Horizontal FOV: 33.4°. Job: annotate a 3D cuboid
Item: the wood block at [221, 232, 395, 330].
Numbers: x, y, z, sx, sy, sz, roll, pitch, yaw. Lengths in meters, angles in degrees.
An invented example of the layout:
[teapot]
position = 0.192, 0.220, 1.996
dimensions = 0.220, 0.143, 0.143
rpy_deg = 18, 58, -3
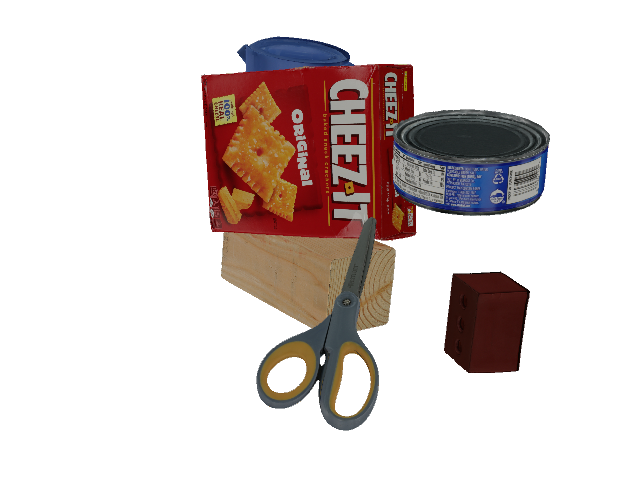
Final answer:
[wood block]
position = -0.019, 0.028, 1.211
dimensions = 0.090, 0.090, 0.206
rpy_deg = -9, 21, -37

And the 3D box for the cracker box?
[cracker box]
position = -0.015, -0.086, 1.046
dimensions = 0.214, 0.164, 0.071
rpy_deg = 3, 9, 36

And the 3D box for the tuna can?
[tuna can]
position = 0.083, -0.044, 0.593
dimensions = 0.086, 0.034, 0.086
rpy_deg = 0, 24, 0

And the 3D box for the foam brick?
[foam brick]
position = 0.146, 0.072, 0.946
dimensions = 0.051, 0.078, 0.053
rpy_deg = -3, 19, -20

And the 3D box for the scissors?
[scissors]
position = 0.001, 0.056, 0.799
dimensions = 0.096, 0.201, 0.016
rpy_deg = -4, -45, 1

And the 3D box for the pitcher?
[pitcher]
position = -0.032, -0.133, 1.380
dimensions = 0.144, 0.243, 0.149
rpy_deg = -3, 25, -22
